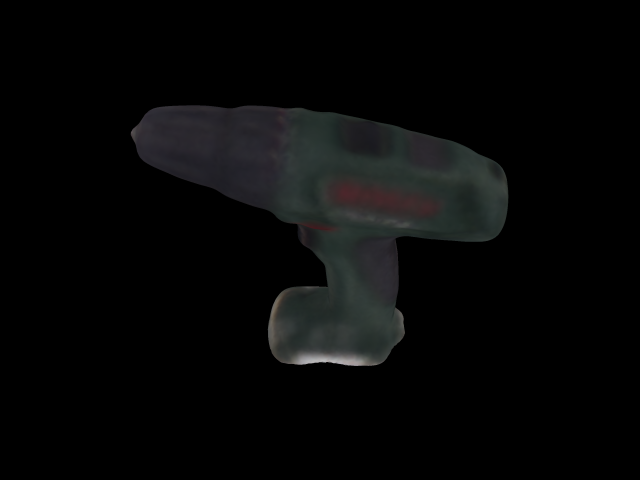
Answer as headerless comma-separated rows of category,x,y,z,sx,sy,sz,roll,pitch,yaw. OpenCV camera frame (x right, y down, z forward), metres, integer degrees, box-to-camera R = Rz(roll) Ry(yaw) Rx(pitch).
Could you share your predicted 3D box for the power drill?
power drill,0.004,0.001,0.400,0.229,0.208,0.075,0,46,0
